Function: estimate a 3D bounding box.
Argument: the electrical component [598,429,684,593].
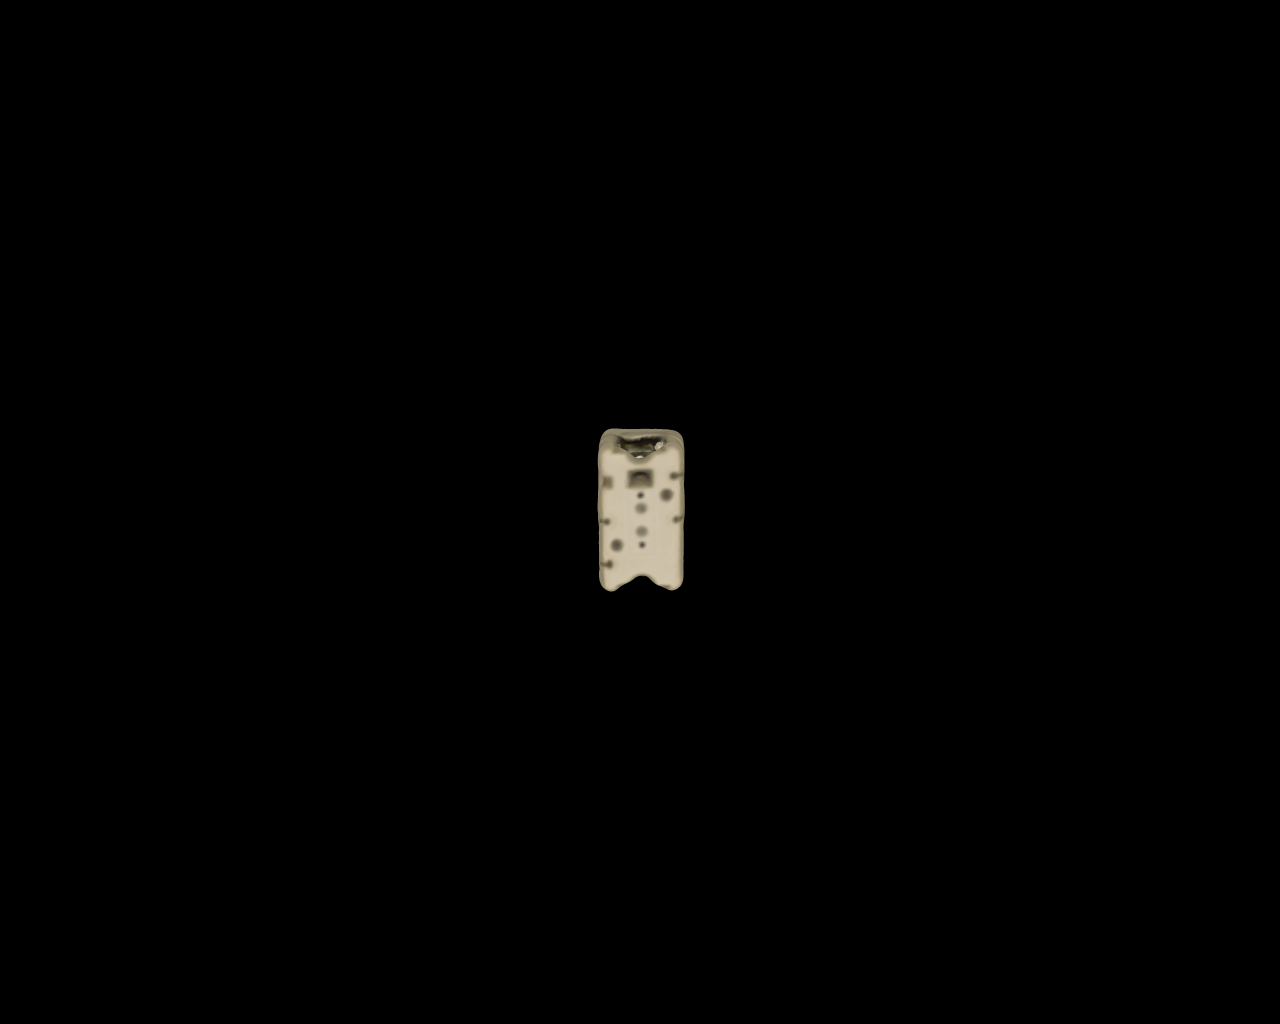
[{"bbox_3d":[0.001,-0.003,0.650,0.050,0.089,0.056,0,16,0],"label":"electrical component"}]
